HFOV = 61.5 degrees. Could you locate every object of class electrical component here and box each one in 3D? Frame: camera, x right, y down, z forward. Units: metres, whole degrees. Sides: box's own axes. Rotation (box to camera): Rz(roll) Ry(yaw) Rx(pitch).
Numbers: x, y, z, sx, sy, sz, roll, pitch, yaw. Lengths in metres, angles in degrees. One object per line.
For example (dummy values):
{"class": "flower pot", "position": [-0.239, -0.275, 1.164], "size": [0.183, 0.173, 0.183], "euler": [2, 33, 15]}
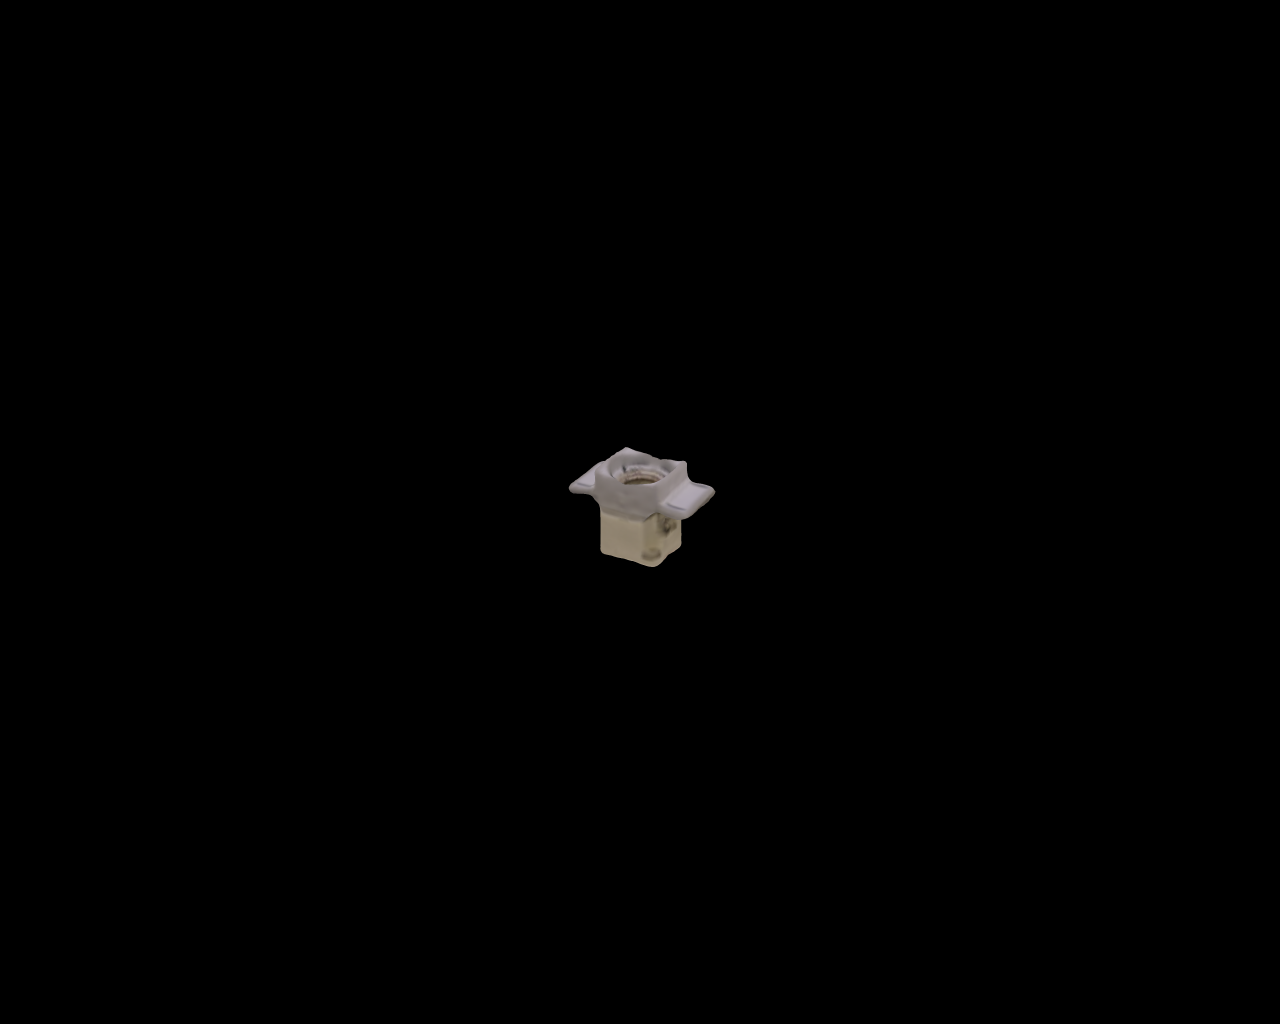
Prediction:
{"class": "electrical component", "position": [0.001, -0.003, 0.650], "size": [0.081, 0.063, 0.042], "euler": [16, 32, 27]}
